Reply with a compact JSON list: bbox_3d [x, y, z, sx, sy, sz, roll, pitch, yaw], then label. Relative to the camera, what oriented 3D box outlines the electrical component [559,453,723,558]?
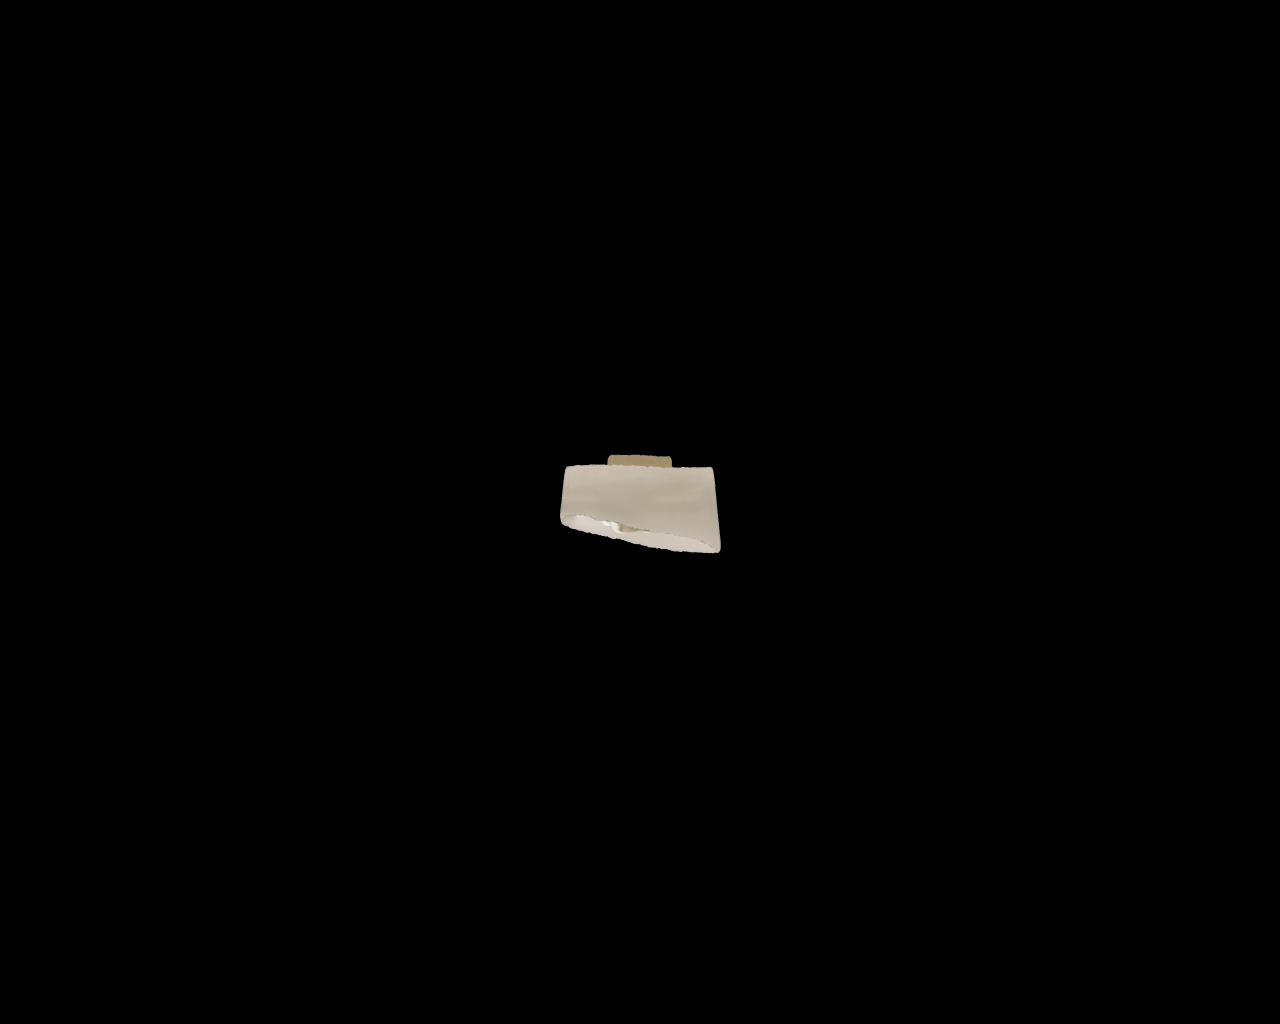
[{"bbox_3d":[0.001,-0.003,0.650,0.099,0.064,0.099,0,0,0],"label":"electrical component"}]
